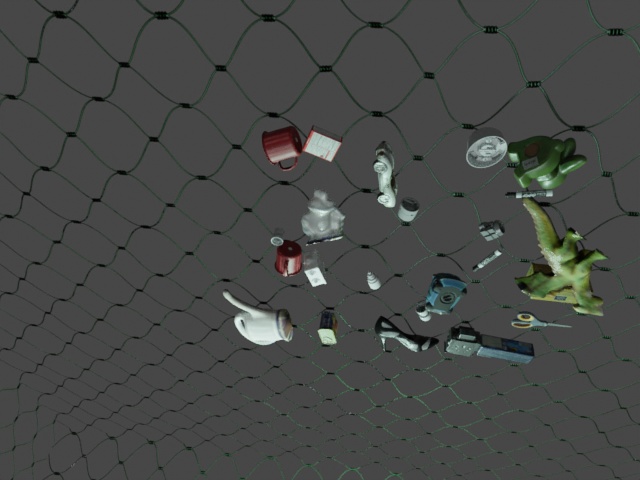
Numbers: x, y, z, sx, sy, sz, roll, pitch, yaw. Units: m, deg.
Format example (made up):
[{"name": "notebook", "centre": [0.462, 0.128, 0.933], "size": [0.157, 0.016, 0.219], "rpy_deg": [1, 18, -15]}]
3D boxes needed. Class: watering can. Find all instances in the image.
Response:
[{"name": "watering can", "centre": [-0.228, 0.300, 1.965], "size": [0.224, 0.106, 0.339], "rpy_deg": [-4, -45, 14]}]

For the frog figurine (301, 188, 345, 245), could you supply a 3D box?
[{"name": "frog figurine", "centre": [0.005, -0.078, 1.544], "size": [0.137, 0.158, 0.124], "rpy_deg": [-7, 8, 30]}]

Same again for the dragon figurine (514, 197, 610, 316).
[{"name": "dragon figurine", "centre": [0.672, 0.073, 1.487], "size": [0.410, 0.239, 0.124], "rpy_deg": [36, 22, -2]}]
